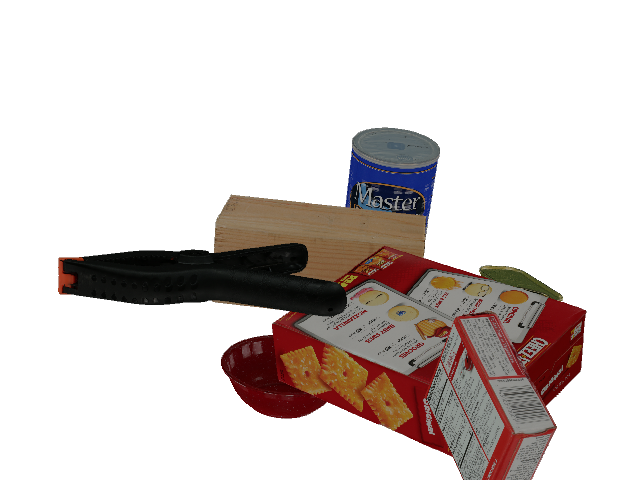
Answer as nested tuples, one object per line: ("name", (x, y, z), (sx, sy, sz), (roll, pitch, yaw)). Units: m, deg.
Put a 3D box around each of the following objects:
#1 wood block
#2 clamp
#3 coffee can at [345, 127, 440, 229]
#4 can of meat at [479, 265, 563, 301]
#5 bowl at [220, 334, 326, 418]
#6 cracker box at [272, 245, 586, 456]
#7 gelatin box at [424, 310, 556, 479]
("wood block", (0.000, 0.019, 1.091), (0.206, 0.091, 0.090), (7, 22, 4))
("clamp", (-0.087, 0.029, 0.799), (0.209, 0.036, 0.165), (-1, 10, -18))
("coffee can", (0.081, -0.050, 1.263), (0.103, 0.140, 0.103), (5, 28, -3))
("can of meat", (0.205, 0.083, 1.138), (0.057, 0.084, 0.102), (2, 18, -24))
("bowl", (-0.045, 0.177, 1.342), (0.162, 0.055, 0.162), (3, 21, -2))
("cracker box", (0.092, 0.092, 0.912), (0.214, 0.072, 0.163), (19, 36, 36))
("gelatin box", (0.095, 0.097, 0.608), (0.030, 0.073, 0.089), (-4, 43, -18))
